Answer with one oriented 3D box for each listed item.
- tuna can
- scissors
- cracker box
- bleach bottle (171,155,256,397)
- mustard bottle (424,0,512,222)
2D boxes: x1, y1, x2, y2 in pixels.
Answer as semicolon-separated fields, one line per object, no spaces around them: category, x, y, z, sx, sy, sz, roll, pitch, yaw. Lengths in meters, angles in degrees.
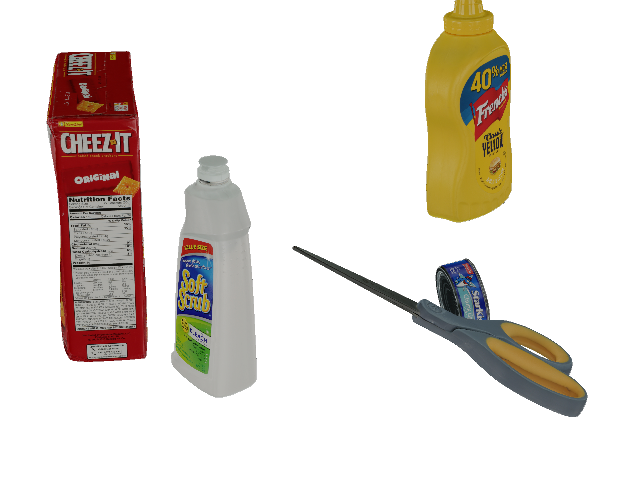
tuna can;0.156;0.065;1.177;0.033;0.086;0.086;-14;2;-7
scissors;0.083;0.048;0.686;0.202;0.016;0.096;32;20;18
cracker box;-0.185;-0.031;0.886;0.072;0.214;0.164;-3;27;-11
bleach bottle;-0.111;0.032;1.091;0.067;0.251;0.103;-19;33;-34
mustard bottle;0.127;-0.119;0.912;0.058;0.192;0.096;17;32;39
